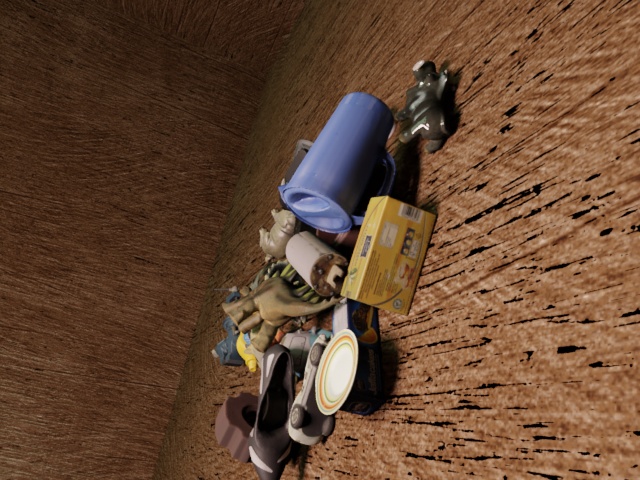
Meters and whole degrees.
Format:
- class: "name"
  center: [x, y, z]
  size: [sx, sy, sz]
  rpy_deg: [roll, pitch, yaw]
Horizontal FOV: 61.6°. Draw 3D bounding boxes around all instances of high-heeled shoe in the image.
- class: "high-heeled shoe"
  center: [-0.075, 0.317, 0.967]
  size: [0.145, 0.086, 0.249]
  rpy_deg: [129, 139, -59]

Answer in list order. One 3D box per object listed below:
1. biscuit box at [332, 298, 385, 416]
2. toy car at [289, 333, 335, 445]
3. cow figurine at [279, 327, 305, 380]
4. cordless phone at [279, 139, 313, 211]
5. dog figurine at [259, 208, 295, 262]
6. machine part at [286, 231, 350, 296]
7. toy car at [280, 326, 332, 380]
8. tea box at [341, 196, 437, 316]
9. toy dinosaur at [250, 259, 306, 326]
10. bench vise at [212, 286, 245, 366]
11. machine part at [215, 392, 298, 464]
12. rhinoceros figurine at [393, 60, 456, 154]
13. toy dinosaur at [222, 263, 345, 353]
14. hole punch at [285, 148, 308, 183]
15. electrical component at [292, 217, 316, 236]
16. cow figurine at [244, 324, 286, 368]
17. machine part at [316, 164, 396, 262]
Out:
- class: "biscuit box"
  center: [0.061, 0.185, 0.891]
  size: [0.059, 0.063, 0.203]
  rpy_deg: [-55, 23, 39]
- class: "toy car"
  center: [0.002, 0.266, 0.966]
  size: [0.056, 0.073, 0.201]
  rpy_deg: [-175, 103, -73]
- class: "cow figurine"
  center: [-0.081, 0.278, 1.218]
  size: [0.167, 0.068, 0.098]
  rpy_deg: [-59, 15, 25]
- class: "cordless phone"
  center: [-0.018, -0.151, 1.344]
  size: [0.089, 0.147, 0.184]
  rpy_deg: [150, 135, -78]
- class: "dog figurine"
  center: [-0.083, -0.022, 1.459]
  size: [0.190, 0.121, 0.172]
  rpy_deg: [-16, 59, 67]
- class: "machine part"
  center: [-0.007, 0.039, 0.968]
  size: [0.079, 0.079, 0.243]
  rpy_deg: [-69, 22, 6]
- class: "toy car"
  center: [-0.030, 0.221, 1.067]
  size: [0.162, 0.103, 0.109]
  rpy_deg: [-18, 54, 67]
- class: "tea box"
  center: [0.109, 0.025, 0.855]
  size: [0.169, 0.098, 0.068]
  rpy_deg: [-71, 18, -4]
- class: "toy dinosaur"
  center: [-0.122, 0.120, 1.452]
  size: [0.192, 0.131, 0.405]
  rpy_deg: [-56, 15, 6]
- class: "bench vise"
  center: [-0.263, 0.263, 1.674]
  size: [0.223, 0.129, 0.241]
  rpy_deg: [-45, 47, 40]
- class: "machine part"
  center: [-0.127, 0.380, 1.091]
  size: [0.179, 0.179, 0.056]
  rpy_deg: [-121, 52, -68]
- class: "rhinoceros figurine"
  center: [0.186, -0.239, 0.940]
  size: [0.112, 0.073, 0.190]
  rpy_deg: [125, 157, -45]
- class: "toy dinosaur"
  center: [-0.087, 0.125, 1.108]
  size: [0.198, 0.105, 0.472]
  rpy_deg: [-42, 18, -14]
- class: "hole punch"
  center: [0.000, -0.118, 1.105]
  size: [0.142, 0.092, 0.116]
  rpy_deg: [-45, 60, 50]
- class: "electrical component"
  center: [-0.002, -0.004, 1.198]
  size: [0.058, 0.115, 0.134]
  rpy_deg: [120, 160, -46]
- class: "cow figurine"
  center: [-0.137, 0.257, 1.314]
  size: [0.127, 0.085, 0.194]
  rpy_deg: [48, 154, 36]
- class: "machine part"
  center: [0.067, -0.049, 1.084]
  size: [0.201, 0.087, 0.201]
  rpy_deg: [-90, 26, -44]
